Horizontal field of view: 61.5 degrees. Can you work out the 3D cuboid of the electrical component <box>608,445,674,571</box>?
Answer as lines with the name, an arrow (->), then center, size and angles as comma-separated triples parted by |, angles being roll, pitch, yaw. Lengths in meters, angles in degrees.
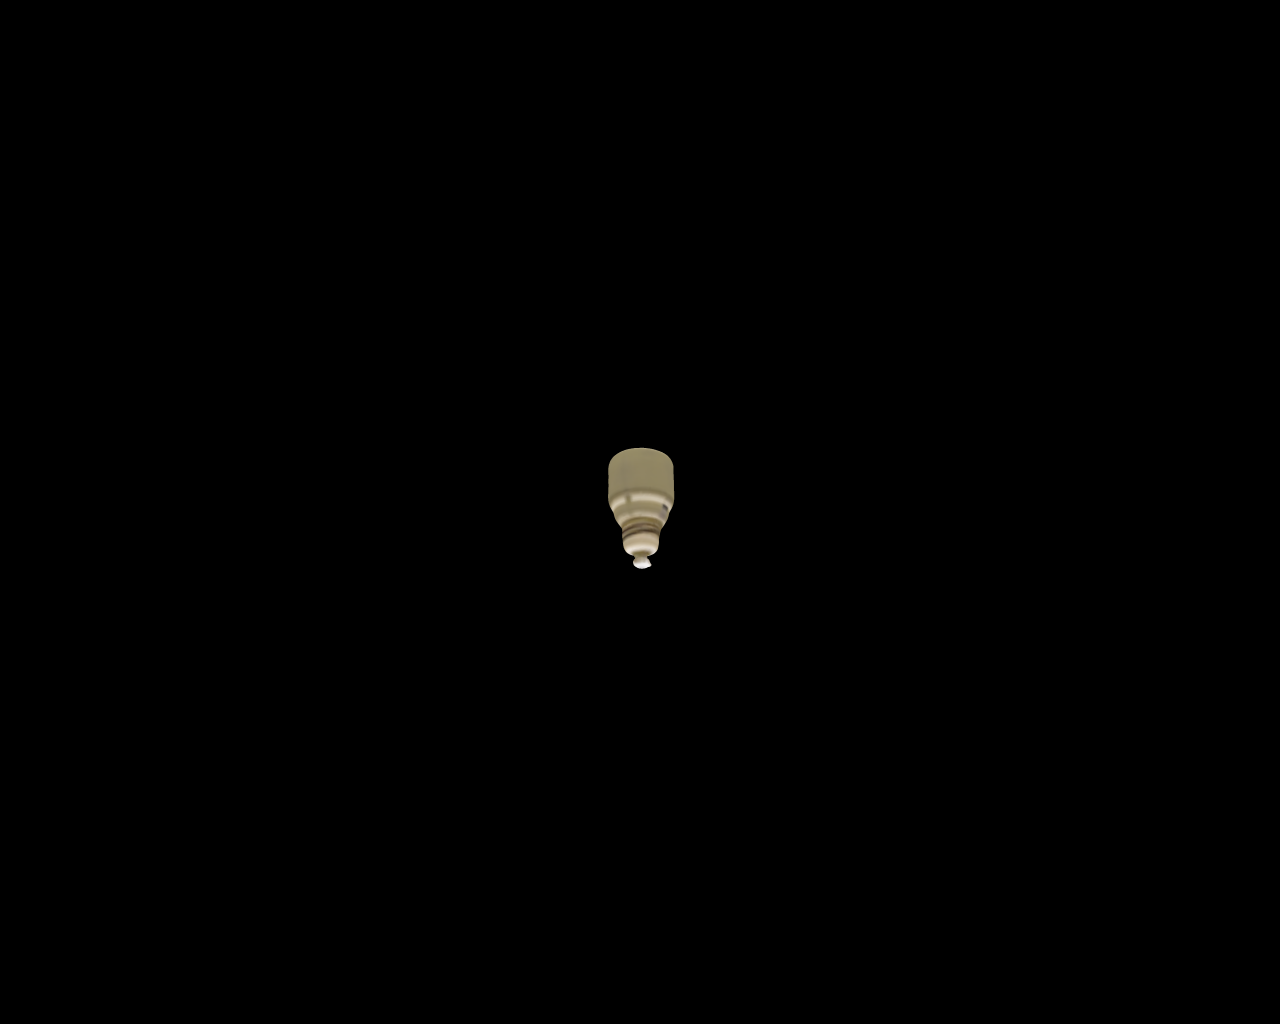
electrical component -> 0.001, -0.003, 0.650 | 0.040, 0.078, 0.040 | 0, -25, 0
